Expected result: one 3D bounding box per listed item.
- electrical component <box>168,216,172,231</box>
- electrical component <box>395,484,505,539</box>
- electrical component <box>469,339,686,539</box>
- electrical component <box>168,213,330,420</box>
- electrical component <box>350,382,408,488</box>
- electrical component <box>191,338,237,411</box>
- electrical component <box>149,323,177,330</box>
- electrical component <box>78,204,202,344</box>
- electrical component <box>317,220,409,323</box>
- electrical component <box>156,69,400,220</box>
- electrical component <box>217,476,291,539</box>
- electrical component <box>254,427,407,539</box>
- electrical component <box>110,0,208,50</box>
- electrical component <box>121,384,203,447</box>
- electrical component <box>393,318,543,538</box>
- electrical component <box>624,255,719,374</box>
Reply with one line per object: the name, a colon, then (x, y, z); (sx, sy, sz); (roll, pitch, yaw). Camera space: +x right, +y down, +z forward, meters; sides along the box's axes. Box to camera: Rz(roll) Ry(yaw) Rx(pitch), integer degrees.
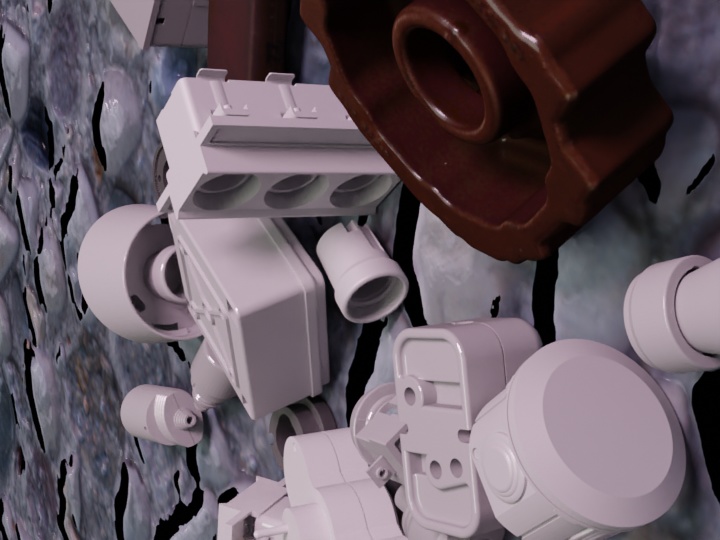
electrical component: (-0.093, -0.039, 0.710); (0.045, 0.055, 0.045); (13, 106, 54)
electrical component: (0.042, 0.131, 0.555); (0.062, 0.043, 0.043); (33, 121, 50)
electrical component: (0.089, 0.073, 0.447); (0.051, 0.080, 0.080); (-52, 54, 52)
electrical component: (-0.068, 0.015, 0.653); (0.108, 0.056, 0.108); (54, 157, 36)
electrical component: (0.025, 0.085, 0.563); (0.048, 0.066, 0.055); (54, 160, -18)
electrical component: (-0.099, 0.073, 0.751); (0.040, 0.040, 0.078); (62, 140, 28)
electrical component: (-0.156, 0.028, 0.826); (0.065, 0.044, 0.044); (7, 101, 59)
electrical component: (-0.137, 0.002, 0.745); (0.064, 0.099, 0.099); (-1, 94, 49)
electrical component: (0.000, 0.000, 0.599); (0.046, 0.040, 0.040); (60, 139, 37)
electrical component: (-0.042, -0.066, 0.575); (0.078, 0.121, 0.063); (-46, 55, 48)
electrical component: (-0.050, 0.163, 0.667); (0.064, 0.081, 0.042); (11, 108, 24)
electrical component: (-0.021, 0.147, 0.597); (0.138, 0.074, 0.052); (-122, 32, -49)
electrical component: (-0.114, -0.251, 0.702); (0.105, 0.060, 0.186); (55, 136, 35)
electrical component: (-0.148, 0.112, 0.824); (0.081, 0.043, 0.043); (-3, 93, 56)
electrical component: (0.057, 0.071, 0.509); (0.054, 0.059, 0.095); (-4, 92, 55)
electrical component: (0.134, 0.015, 0.403); (0.055, 0.045, 0.045); (-18, 80, 55)
